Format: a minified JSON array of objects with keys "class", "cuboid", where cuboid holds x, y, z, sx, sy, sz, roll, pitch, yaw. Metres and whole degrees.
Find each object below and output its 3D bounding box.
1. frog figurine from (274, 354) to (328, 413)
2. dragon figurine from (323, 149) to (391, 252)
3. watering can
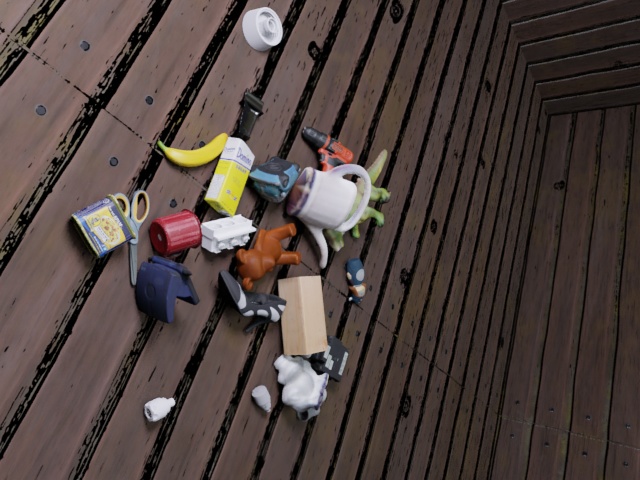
[{"class":"frog figurine","cuboid":[-0.069,0.396,1.439,0.159,0.140,0.120,32,-31,-6]},{"class":"dragon figurine","cuboid":[0.101,-0.150,1.648,0.240,0.416,0.121,26,-22,-39]},{"class":"watering can","cuboid":[0.004,-0.074,1.469,0.223,0.342,0.106,19,25,-20]}]
